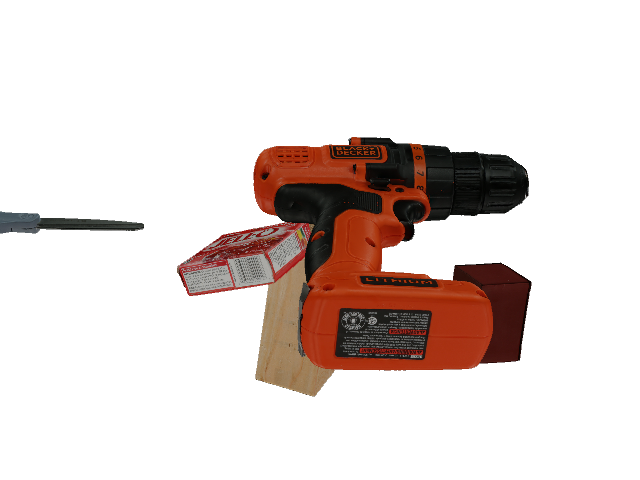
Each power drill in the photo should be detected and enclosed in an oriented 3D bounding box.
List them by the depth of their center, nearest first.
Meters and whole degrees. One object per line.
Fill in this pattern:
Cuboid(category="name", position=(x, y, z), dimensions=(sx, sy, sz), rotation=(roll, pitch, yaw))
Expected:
Cuboid(category="power drill", position=(0.052, 0.000, 0.655), dimensions=(0.184, 0.057, 0.187), rotation=(-1, 33, -3))

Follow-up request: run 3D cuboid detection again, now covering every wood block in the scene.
Cuboid(category="wood block", position=(-0.020, 0.089, 1.431), dimensions=(0.090, 0.206, 0.090), rotation=(14, 20, 14))

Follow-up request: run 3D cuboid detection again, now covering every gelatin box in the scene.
Cuboid(category="gelatin box", position=(-0.060, 0.013, 0.861), dimensions=(0.089, 0.030, 0.073), rotation=(-10, 17, 31))

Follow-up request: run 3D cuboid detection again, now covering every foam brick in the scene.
Cuboid(category="foam brick", position=(0.149, 0.065, 0.955), dimensions=(0.051, 0.078, 0.053), rotation=(-3, 20, -22))

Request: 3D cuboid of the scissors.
Cuboid(category="scissors", position=(-0.257, -0.008, 0.884), dimensions=(0.202, 0.016, 0.096), rotation=(8, 24, 7))
